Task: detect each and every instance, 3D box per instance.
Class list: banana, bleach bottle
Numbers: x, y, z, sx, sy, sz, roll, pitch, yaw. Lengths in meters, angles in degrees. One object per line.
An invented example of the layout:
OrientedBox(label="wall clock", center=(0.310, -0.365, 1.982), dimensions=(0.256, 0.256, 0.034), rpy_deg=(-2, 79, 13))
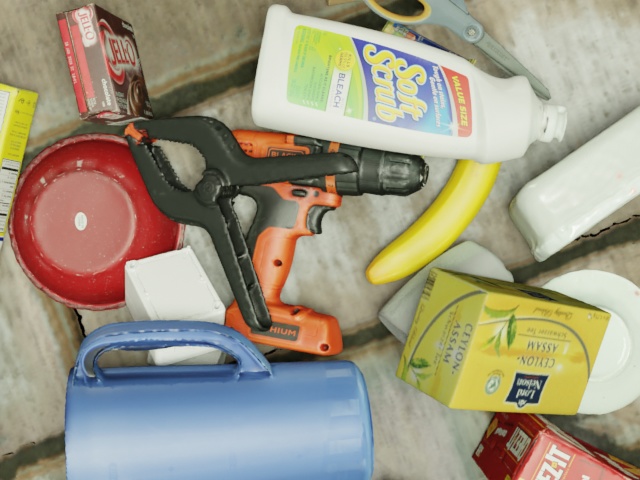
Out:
OrientedBox(label="banana", center=(0.111, -0.039, 0.936), dimensions=(0.069, 0.037, 0.198), rpy_deg=(25, 98, -15))
OrientedBox(label="bleach bottle", center=(0.075, -0.122, 0.871), dimensions=(0.251, 0.068, 0.102), rpy_deg=(9, 85, 2))

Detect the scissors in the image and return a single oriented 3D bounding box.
OrientedBox(label="scissors", center=(0.127, -0.192, 0.876), dimensions=(0.201, 0.016, 0.096), rpy_deg=(21, 115, -15))

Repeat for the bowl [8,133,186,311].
OrientedBox(label="bowl", center=(-0.202, -0.016, 0.938), dimensions=(0.162, 0.055, 0.162), rpy_deg=(0, 91, 1))

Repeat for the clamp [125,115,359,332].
OrientedBox(label="clamp", center=(-0.075, -0.049, 0.890), dimensions=(0.210, 0.036, 0.165), rpy_deg=(42, 107, 19))

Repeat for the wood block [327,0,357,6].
OrientedBox(label="wood block", center=(0.101, -0.268, 0.909), dimensions=(0.206, 0.090, 0.091), rpy_deg=(-9, 92, 1))

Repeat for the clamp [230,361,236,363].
OrientedBox(label="clamp", center=(-0.040, 0.200, 0.945), dimensions=(0.120, 0.039, 0.171), rpy_deg=(9, 85, 4))

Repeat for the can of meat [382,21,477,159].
OrientedBox(label="can of meat", center=(0.075, -0.130, 0.930), dimensions=(0.084, 0.057, 0.102), rpy_deg=(28, 92, 2))

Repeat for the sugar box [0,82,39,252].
OrientedBox(label="sugar box", center=(-0.315, -0.056, 0.937), dimensions=(0.093, 0.048, 0.176), rpy_deg=(15, 94, 14))

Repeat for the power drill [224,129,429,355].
OrientedBox(label="power drill", center=(-0.006, 0.001, 0.920), dimensions=(0.185, 0.057, 0.187), rpy_deg=(8, 90, 17))

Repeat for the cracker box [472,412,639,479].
OrientedBox(label="cracker box", center=(0.245, 0.217, 0.883), dimensions=(0.213, 0.164, 0.072), rpy_deg=(28, 90, 0))

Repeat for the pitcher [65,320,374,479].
OrientedBox(label="pitcher", center=(-0.083, 0.150, 0.864), dimensions=(0.242, 0.149, 0.145), rpy_deg=(-4, 65, -6))

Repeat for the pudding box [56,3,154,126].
OrientedBox(label="pudding box", center=(-0.180, -0.145, 0.904), dimensions=(0.039, 0.113, 0.090), rpy_deg=(-12, 91, 4))
